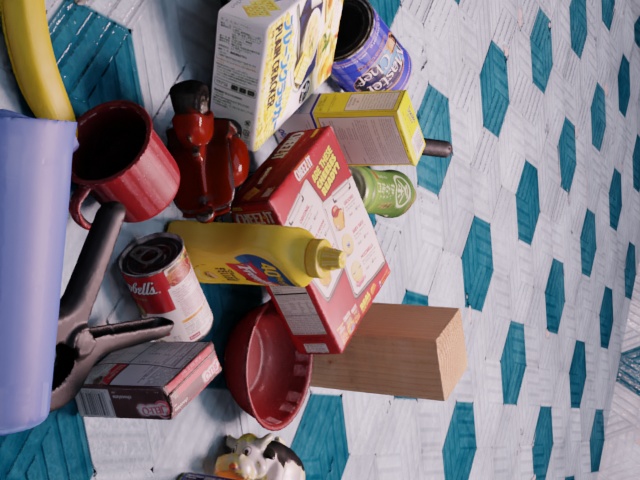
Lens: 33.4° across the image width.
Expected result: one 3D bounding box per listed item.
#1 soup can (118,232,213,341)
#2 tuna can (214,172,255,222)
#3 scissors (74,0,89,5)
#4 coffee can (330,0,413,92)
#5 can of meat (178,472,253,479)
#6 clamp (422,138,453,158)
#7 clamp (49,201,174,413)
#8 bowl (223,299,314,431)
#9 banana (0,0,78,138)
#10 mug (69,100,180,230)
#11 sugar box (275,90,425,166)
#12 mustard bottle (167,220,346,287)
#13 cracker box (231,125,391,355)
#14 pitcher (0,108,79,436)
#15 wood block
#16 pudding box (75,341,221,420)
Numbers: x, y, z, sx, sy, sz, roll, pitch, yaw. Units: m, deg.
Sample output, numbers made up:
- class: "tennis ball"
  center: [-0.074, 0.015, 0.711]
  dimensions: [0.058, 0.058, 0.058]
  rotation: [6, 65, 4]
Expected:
- class: "soup can"
  center: [-0.153, 0.052, 1.074]
  dimensions: [0.068, 0.069, 0.102]
  rotation: [-59, 142, -43]
- class: "tuna can"
  center: [-0.090, -0.037, 1.228]
  dimensions: [0.086, 0.034, 0.086]
  rotation: [-17, 109, -62]
- class: "scissors"
  center: [-0.178, -0.269, 1.060]
  dimensions: [0.096, 0.016, 0.201]
  rotation: [60, 41, -46]
- class: "coffee can"
  center: [0.052, -0.249, 1.416]
  dimensions: [0.140, 0.103, 0.103]
  rotation: [37, 59, -57]
- class: "can of meat"
  center: [-0.109, 0.303, 1.160]
  dimensions: [0.057, 0.084, 0.102]
  rotation: [-55, 138, -47]
- class: "clamp"
  center: [0.095, -0.137, 1.539]
  dimensions: [0.171, 0.120, 0.039]
  rotation: [10, 75, -41]
- class: "clamp"
  center: [-0.218, 0.075, 0.939]
  dimensions: [0.209, 0.036, 0.164]
  rotation: [-43, 136, -38]
- class: "bowl"
  center: [-0.068, 0.142, 1.260]
  dimensions: [0.161, 0.055, 0.162]
  rotation: [-7, 98, -63]
- class: "banana"
  center: [-0.242, -0.176, 0.918]
  dimensions: [0.069, 0.037, 0.198]
  rotation: [-24, 113, -58]
- class: "mug"
  center: [-0.187, -0.059, 0.987]
  dimensions: [0.117, 0.093, 0.081]
  rotation: [-59, 149, -18]
- class: "sugar box"
  center: [0.031, -0.135, 1.302]
  dimensions: [0.048, 0.176, 0.093]
  rotation: [-64, 145, -35]
- class: "mustard bottle"
  center: [-0.062, 0.016, 1.114]
  dimensions: [0.096, 0.192, 0.058]
  rotation: [49, 49, -53]
- class: "cracker box"
  center: [-0.008, 0.002, 1.241]
  dimensions: [0.164, 0.072, 0.213]
  rotation: [-54, 129, -46]
- class: "pitcher"
  center: [-0.264, 0.021, 0.804]
  dimensions: [0.145, 0.149, 0.243]
  rotation: [-152, -115, -80]
- class: "wood block"
  center: [0.074, 0.139, 1.371]
  dimensions: [0.090, 0.206, 0.090]
  rotation: [-44, 130, -53]
- class: "pudding box"
  center: [-0.164, 0.131, 1.009]
  dimensions: [0.089, 0.114, 0.039]
  rotation: [-42, 125, -55]
